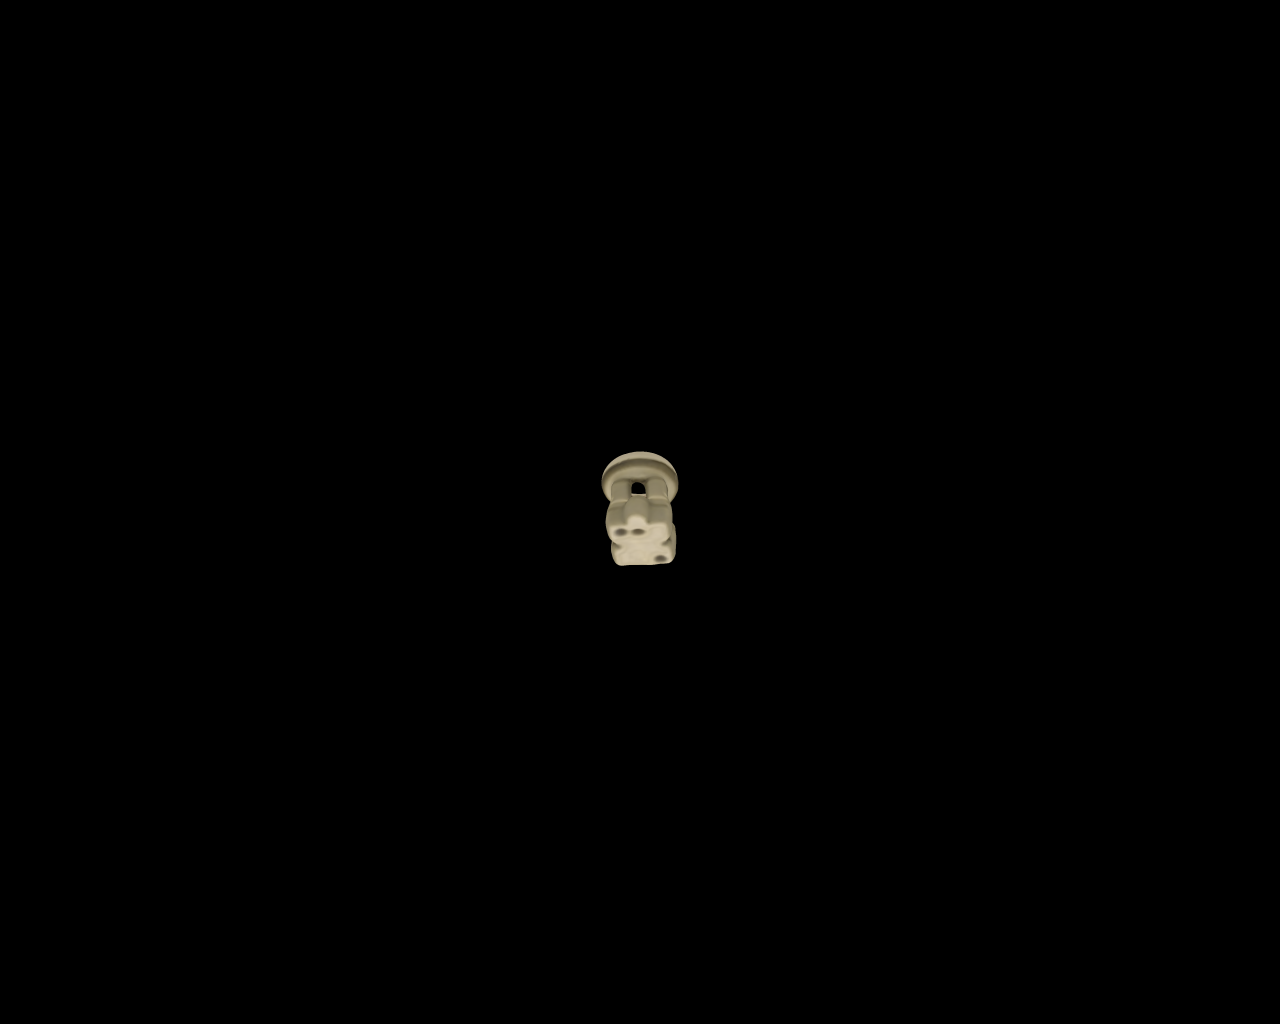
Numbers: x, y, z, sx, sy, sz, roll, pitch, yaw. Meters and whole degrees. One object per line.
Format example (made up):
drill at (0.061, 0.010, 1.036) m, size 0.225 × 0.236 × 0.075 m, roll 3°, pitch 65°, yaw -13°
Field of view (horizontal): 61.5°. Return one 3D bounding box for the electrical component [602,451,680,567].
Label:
electrical component at (0.001, -0.003, 0.650) m, size 0.048 × 0.055 × 0.066 m, roll -3°, pitch -37°, yaw 4°
